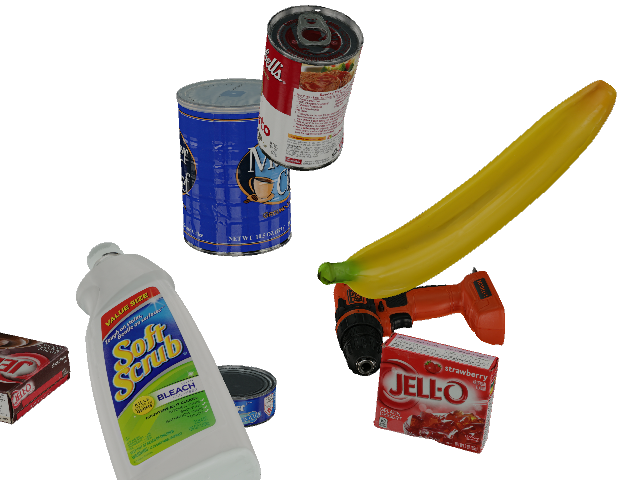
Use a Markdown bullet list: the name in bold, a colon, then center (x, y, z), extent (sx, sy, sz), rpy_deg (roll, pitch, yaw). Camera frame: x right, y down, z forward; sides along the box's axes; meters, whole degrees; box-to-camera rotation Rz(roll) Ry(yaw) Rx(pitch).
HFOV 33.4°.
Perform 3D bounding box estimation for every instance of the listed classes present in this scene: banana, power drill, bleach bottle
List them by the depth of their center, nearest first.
- **banana**: center (0.089, -0.020, 0.619), extent (0.198, 0.037, 0.069), rpy_deg (-35, -13, -3)
- **bleach bottle**: center (-0.136, 0.095, 0.807), extent (0.102, 0.068, 0.251), rpy_deg (-24, 49, -11)
- **power drill**: center (0.109, 0.089, 1.208), extent (0.187, 0.057, 0.184), rpy_deg (-3, 27, -3)

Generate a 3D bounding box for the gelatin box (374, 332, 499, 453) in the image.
- **gelatin box**: center (0.089, 0.118, 0.829), extent (0.089, 0.073, 0.030), rpy_deg (12, 22, 19)

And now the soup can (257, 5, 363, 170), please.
- **soup can**: center (-0.009, -0.110, 0.778), extent (0.068, 0.068, 0.102), rpy_deg (0, -44, -9)

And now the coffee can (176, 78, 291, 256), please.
- **coffee can**: center (-0.078, -0.069, 0.984), extent (0.103, 0.140, 0.103), rpy_deg (0, 22, 0)

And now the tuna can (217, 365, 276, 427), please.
- **tuna can**: center (-0.086, 0.153, 1.051), extent (0.086, 0.034, 0.086), rpy_deg (2, 14, -1)

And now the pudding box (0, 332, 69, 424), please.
- **pudding box**: center (-0.301, 0.121, 0.975), extent (0.114, 0.039, 0.089), rpy_deg (7, 22, 21)
